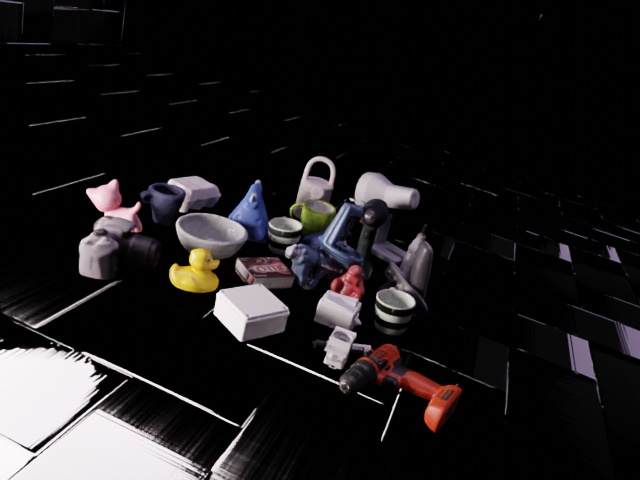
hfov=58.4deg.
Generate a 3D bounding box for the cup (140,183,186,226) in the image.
[{"bbox_3d":[-0.398,-0.084,1.431,0.118,0.095,0.091,-9,33,-45],"label":"cup"}]

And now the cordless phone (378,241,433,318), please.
[{"bbox_3d":[0.217,0.074,1.351,0.094,0.185,0.147,5,25,-23],"label":"cordless phone"}]

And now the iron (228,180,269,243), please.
[{"bbox_3d":[-0.181,-0.092,1.530,0.119,0.141,0.258,13,23,-7],"label":"iron"}]

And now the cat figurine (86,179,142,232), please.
[{"bbox_3d":[-0.478,-0.080,1.342,0.127,0.118,0.067,17,23,3],"label":"cat figurine"}]

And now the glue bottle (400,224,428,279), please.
[{"bbox_3d":[0.244,0.037,1.468,0.037,0.173,0.078,29,26,28],"label":"glue bottle"}]

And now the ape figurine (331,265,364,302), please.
[{"bbox_3d":[0.070,0.100,1.317,0.077,0.092,0.076,28,26,27],"label":"ape figurine"}]

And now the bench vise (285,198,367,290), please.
[{"bbox_3d":[0.031,0.011,1.329,0.121,0.220,0.208,31,27,33],"label":"bench vise"}]

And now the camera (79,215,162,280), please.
[{"bbox_3d":[-0.407,0.015,1.191,0.137,0.101,0.143,15,23,-3],"label":"camera"}]

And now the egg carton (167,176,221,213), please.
[{"bbox_3d":[-0.356,-0.129,1.595,0.107,0.069,0.151,28,26,27],"label":"egg carton"}]

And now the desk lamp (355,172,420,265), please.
[{"bbox_3d":[0.188,-0.068,1.622,0.202,0.213,0.118,31,27,32],"label":"desk lamp"}]

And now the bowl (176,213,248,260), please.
[{"bbox_3d":[-0.259,0.003,1.349,0.167,0.075,0.167,13,23,-5],"label":"bowl"}]

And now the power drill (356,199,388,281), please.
[{"bbox_3d":[0.121,-0.009,1.450,0.075,0.208,0.230,18,23,6],"label":"power drill"}]

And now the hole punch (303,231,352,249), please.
[{"bbox_3d":[0.014,0.005,1.498,0.100,0.091,0.109,30,26,30],"label":"hole punch"}]

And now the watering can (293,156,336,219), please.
[{"bbox_3d":[-0.008,-0.153,1.715,0.101,0.194,0.172,4,25,-25],"label":"watering can"}]

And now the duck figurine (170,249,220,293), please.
[{"bbox_3d":[-0.260,0.058,1.206,0.105,0.086,0.077,9,24,-15],"label":"duck figurine"}]
